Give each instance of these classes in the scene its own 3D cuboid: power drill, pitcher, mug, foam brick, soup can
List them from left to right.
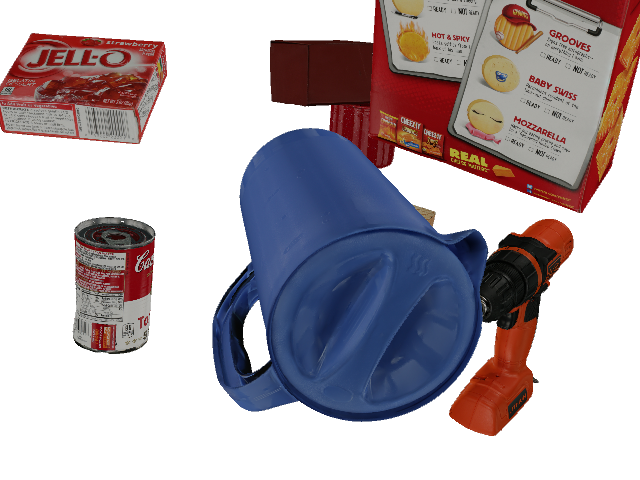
[{"bbox_3d":[-0.180,0.039,0.924,0.068,0.102,0.068,6,20,-2],"label":"soup can"},{"bbox_3d":[0.002,0.013,0.740,0.149,0.145,0.243,5,22,-15],"label":"pitcher"},{"bbox_3d":[0.003,-0.140,0.891,0.078,0.051,0.053,-8,16,-37],"label":"foam brick"},{"bbox_3d":[0.058,-0.140,1.318,0.093,0.081,0.117,16,25,27],"label":"mug"},{"bbox_3d":[0.171,0.086,0.993,0.057,0.188,0.184,25,32,26],"label":"power drill"}]

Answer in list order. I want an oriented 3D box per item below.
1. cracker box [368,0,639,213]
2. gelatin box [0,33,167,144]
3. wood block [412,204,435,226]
[{"bbox_3d":[0.121,-0.140,0.683,0.164,0.214,0.072,23,47,22],"label":"cracker box"},{"bbox_3d":[-0.146,-0.095,0.655,0.089,0.030,0.073,5,43,5],"label":"gelatin box"},{"bbox_3d":[0.057,0.061,1.213,0.090,0.206,0.090,18,24,17],"label":"wood block"}]
